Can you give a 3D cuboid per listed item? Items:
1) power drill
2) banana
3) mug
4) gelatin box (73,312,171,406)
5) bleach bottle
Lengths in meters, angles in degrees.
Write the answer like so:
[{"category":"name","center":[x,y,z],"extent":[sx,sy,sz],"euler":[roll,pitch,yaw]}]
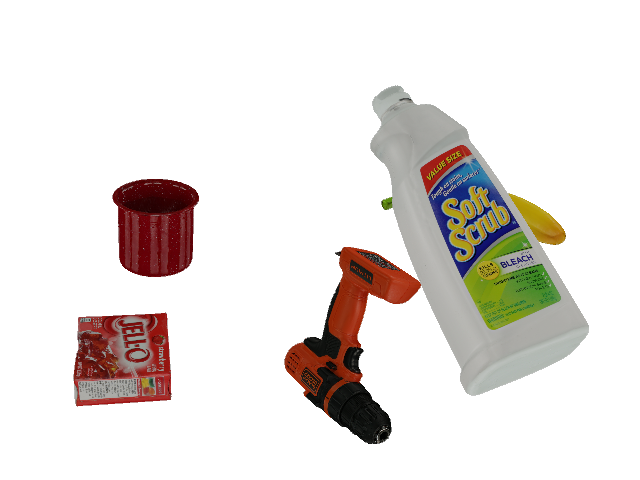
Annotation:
[{"category":"power drill","center":[0.044,0.115,1.215],"extent":[0.057,0.188,0.185],"euler":[13,16,-42]},{"category":"banana","center":[0.167,-0.030,1.127],"extent":[0.198,0.037,0.069],"euler":[10,39,25]},{"category":"mug","center":[-0.188,-0.017,1.182],"extent":[0.093,0.081,0.117],"euler":[-15,33,-33]},{"category":"gelatin box","center":[-0.156,0.092,0.845],"extent":[0.073,0.030,0.089],"euler":[-2,29,-8]},{"category":"bleach bottle","center":[0.100,-0.013,0.821],"extent":[0.102,0.251,0.068],"euler":[-19,-25,-19]}]
